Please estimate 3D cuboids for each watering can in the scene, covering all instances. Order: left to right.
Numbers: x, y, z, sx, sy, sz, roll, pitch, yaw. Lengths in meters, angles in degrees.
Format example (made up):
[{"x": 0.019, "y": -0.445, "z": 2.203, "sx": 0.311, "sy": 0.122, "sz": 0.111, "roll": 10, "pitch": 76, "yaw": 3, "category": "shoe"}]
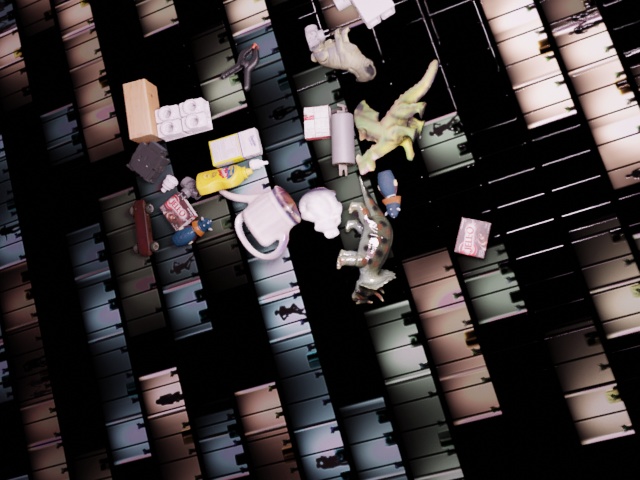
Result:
[{"x": -0.200, "y": -0.100, "z": 1.725, "sx": 0.223, "sy": 0.103, "sz": 0.352, "roll": -36, "pitch": 69, "yaw": 6, "category": "watering can"}]

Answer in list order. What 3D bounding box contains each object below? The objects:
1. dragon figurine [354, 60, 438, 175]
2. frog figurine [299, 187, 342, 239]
[{"x": 0.220, "y": -0.397, "z": 1.664, "sx": 0.244, "sy": 0.121, "sz": 0.411, "roll": 16, "pitch": 87, "yaw": 21, "category": "dragon figurine"}, {"x": 0.005, "y": -0.084, "z": 1.668, "sx": 0.137, "sy": 0.121, "sz": 0.162, "roll": -8, "pitch": 71, "yaw": -7, "category": "frog figurine"}]
